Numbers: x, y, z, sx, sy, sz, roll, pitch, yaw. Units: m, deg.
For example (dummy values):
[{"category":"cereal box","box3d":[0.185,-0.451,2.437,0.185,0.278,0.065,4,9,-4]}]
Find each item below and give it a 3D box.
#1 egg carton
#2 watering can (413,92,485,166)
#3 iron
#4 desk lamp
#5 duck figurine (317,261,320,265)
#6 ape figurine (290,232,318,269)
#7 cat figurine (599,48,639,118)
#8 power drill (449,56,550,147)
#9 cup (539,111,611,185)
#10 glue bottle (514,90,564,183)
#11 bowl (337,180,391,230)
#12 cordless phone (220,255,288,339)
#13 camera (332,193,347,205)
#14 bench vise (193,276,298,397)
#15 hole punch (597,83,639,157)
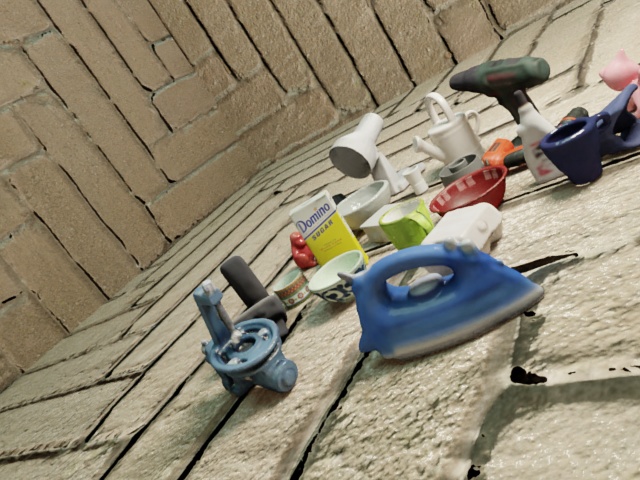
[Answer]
[{"category":"egg carton","box3d":[0.234,0.000,0.941,0.107,0.069,0.150,-14,24,50]},{"category":"watering can","box3d":[0.304,-0.263,1.377,0.173,0.194,0.100,-41,17,-27]},{"category":"iron","box3d":[0.152,0.061,0.781,0.257,0.141,0.119,-25,17,28]},{"category":"desk lamp","box3d":[0.147,-0.218,1.525,0.204,0.214,0.117,-44,18,-33]},{"category":"duck figurine","box3d":[0.012,0.005,1.354,0.077,0.086,0.105,-24,18,31]},{"category":"ape figurine","box3d":[-0.043,0.021,1.407,0.076,0.092,0.078,-14,25,51]},{"category":"cat figurine","box3d":[0.580,-0.300,1.071,0.067,0.118,0.128,-30,15,11]},{"category":"power drill","box3d":[0.408,-0.299,1.247,0.076,0.209,0.229,-43,18,-30]},{"category":"cup","box3d":[0.434,-0.147,0.941,0.117,0.095,0.091,-32,15,6]},{"category":"glue bottle","box3d":[0.385,-0.188,1.017,0.078,0.173,0.037,-25,17,28]},{"category":"bowl","box3d":[0.113,-0.075,1.417,0.167,0.075,0.167,-31,15,10]},{"category":"cordless phone","box3d":[-0.159,0.132,1.120,0.148,0.185,0.094,-37,16,-12]},{"category":"camera","box3d":[0.020,-0.074,1.558,0.137,0.101,0.143,-36,15,-11]},{"category":"bench vise","box3d":[-0.159,0.167,0.941,0.207,0.220,0.122,-23,18,34]},{"category":"hole punch","box3d":[0.500,-0.202,0.983,0.100,0.091,0.109,-14,24,51]}]
